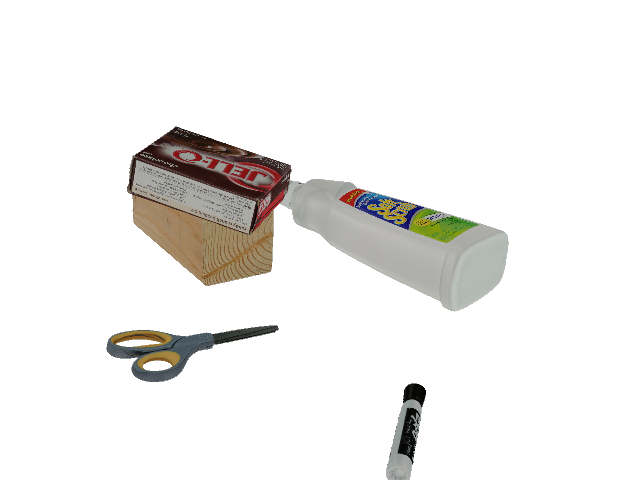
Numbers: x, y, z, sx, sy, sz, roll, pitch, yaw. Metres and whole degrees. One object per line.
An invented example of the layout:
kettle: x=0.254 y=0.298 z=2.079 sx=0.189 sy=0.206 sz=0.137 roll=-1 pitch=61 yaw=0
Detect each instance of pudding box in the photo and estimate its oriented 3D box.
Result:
pudding box: x=-0.091 y=-0.051 z=0.887 sx=0.113 sy=0.039 sz=0.090 roll=17 pitch=24 yaw=9

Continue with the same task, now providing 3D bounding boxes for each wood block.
wood block: x=-0.145 y=-0.031 z=1.282 sx=0.090 sy=0.090 sz=0.206 roll=-12 pitch=27 yaw=-30

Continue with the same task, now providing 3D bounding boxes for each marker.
marker: x=0.070 y=0.152 z=0.861 sx=0.020 sy=0.020 sz=0.121 roll=0 pitch=25 yaw=13

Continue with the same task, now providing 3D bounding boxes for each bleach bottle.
bleach bottle: x=0.056 y=-0.010 z=1.068 sx=0.251 sy=0.068 sz=0.102 roll=22 pitch=29 yaw=34

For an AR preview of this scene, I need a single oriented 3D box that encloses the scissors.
scissors: x=-0.129 y=0.120 z=1.159 sx=0.201 sy=0.016 sz=0.096 roll=0 pitch=27 yaw=-20
